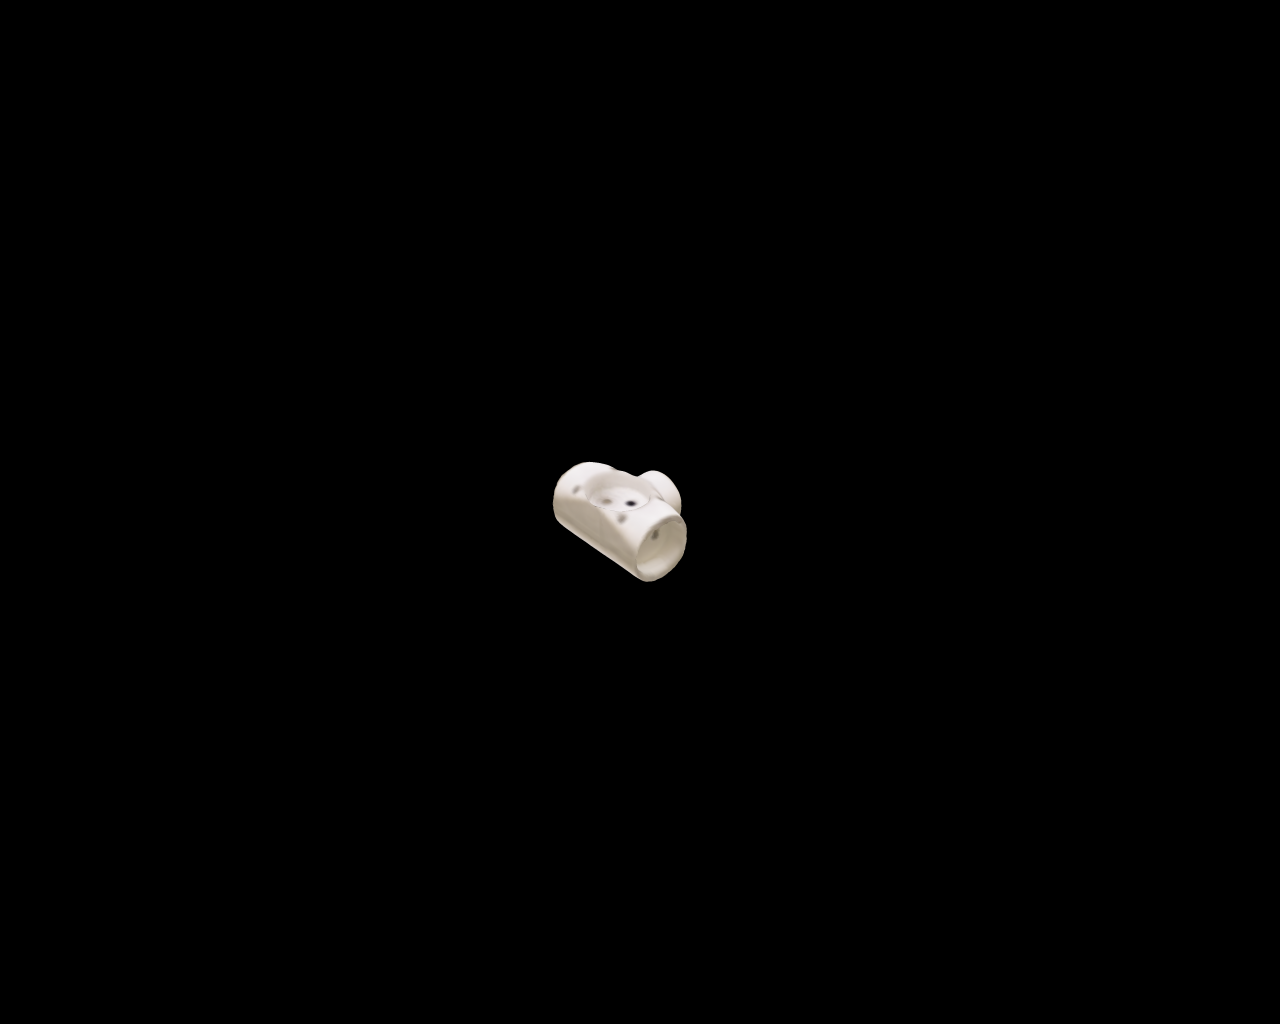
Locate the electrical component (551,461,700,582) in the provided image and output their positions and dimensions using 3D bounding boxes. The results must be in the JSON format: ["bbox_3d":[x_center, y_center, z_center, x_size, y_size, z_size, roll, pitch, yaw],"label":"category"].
[{"bbox_3d":[0.001,-0.003,0.650,0.079,0.044,0.077,-27,44,-33],"label":"electrical component"}]
